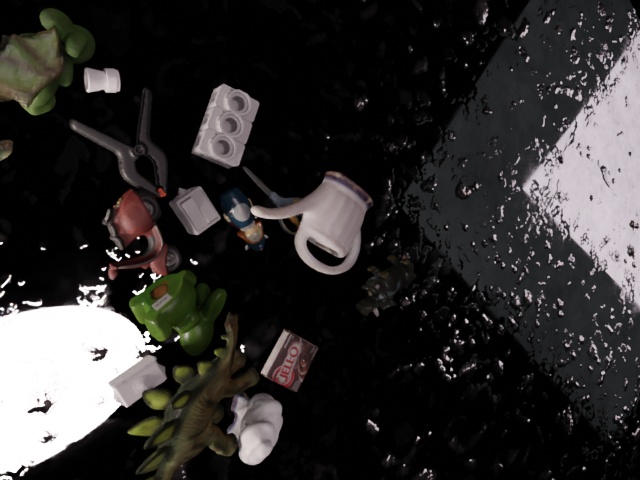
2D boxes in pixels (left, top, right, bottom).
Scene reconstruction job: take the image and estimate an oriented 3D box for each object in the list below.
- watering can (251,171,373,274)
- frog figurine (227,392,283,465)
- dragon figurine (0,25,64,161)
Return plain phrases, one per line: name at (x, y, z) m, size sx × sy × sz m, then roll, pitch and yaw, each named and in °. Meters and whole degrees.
watering can at (0.004, -0.059, 1.164) m, size 0.342 × 0.104 × 0.227 m, roll 39°, pitch 70°, yaw -43°
frog figurine at (-0.120, 0.396, 1.065) m, size 0.121 × 0.159 × 0.139 m, roll 35°, pitch 73°, yaw -28°
dragon figurine at (-0.501, -0.294, 0.739) m, size 0.242 × 0.122 × 0.410 m, roll 7°, pitch 91°, yaw -42°
